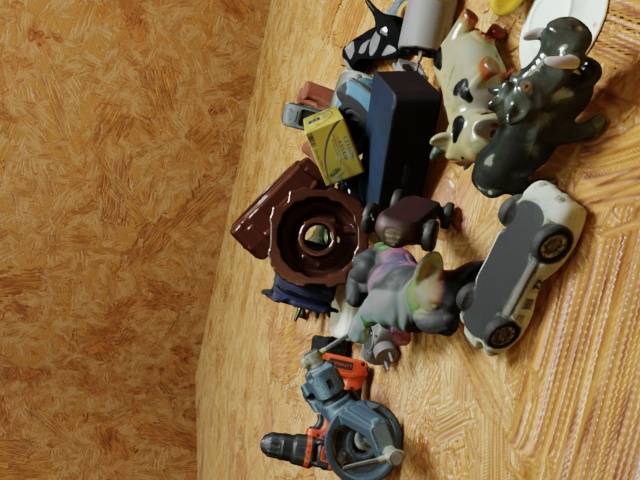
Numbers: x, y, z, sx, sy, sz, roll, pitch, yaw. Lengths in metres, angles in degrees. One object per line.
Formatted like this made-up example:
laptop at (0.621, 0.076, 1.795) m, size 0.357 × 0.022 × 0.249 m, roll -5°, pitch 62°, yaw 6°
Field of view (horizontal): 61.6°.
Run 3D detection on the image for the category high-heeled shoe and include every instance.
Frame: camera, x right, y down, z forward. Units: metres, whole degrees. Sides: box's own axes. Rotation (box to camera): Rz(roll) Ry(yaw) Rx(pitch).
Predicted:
high-heeled shoe at (0.118, -0.357, 1.057) m, size 0.145 × 0.086 × 0.248 m, roll 58°, pitch 170°, yaw 14°

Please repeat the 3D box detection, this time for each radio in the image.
radio at (0.115, -0.138, 0.835) m, size 0.131 × 0.073 × 0.229 m, roll -103°, pitch 16°, yaw -53°

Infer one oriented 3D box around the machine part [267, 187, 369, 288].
machine part at (-0.002, -0.003, 0.890) m, size 0.056 × 0.179 × 0.179 m, roll 55°, pitch -139°, yaw -82°

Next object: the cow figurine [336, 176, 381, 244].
cow figurine at (0.073, -0.073, 0.968) m, size 0.068 × 0.098 × 0.167 m, roll 127°, pitch 148°, yaw -45°

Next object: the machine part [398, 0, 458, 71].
machine part at (0.174, -0.371, 0.822) m, size 0.079 × 0.079 × 0.243 m, roll -138°, pitch 57°, yaw -69°

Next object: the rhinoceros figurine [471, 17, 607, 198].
rhinoceros figurine at (0.212, -0.124, 0.534) m, size 0.190 × 0.112 × 0.073 m, roll 105°, pitch 165°, yaw -46°

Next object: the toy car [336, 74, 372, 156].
toy car at (0.089, -0.237, 0.994) m, size 0.109 × 0.103 × 0.161 m, roll 46°, pitch 154°, yaw 11°

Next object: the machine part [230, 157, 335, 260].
machine part at (-0.078, -0.061, 1.032) m, size 0.201 × 0.087 × 0.201 m, roll -47°, pitch 8°, yaw -9°

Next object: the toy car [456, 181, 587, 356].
toy car at (0.207, 0.034, 0.571) m, size 0.074 × 0.056 × 0.201 m, roll -118°, pitch 39°, yaw -52°

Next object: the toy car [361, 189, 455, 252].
toy car at (0.118, -0.026, 0.692) m, size 0.202 × 0.089 × 0.053 m, roll -29°, pitch -50°, yaw -67°

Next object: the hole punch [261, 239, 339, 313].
hole punch at (-0.023, 0.062, 0.960) m, size 0.116 × 0.142 × 0.092 m, roll -88°, pitch 18°, yaw -60°

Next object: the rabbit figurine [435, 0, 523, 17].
rabbit figurine at (0.203, -0.347, 0.621) m, size 0.122 × 0.173 × 0.162 m, roll -63°, pitch -39°, yaw -53°

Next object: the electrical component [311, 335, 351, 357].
electrical component at (0.017, 0.256, 1.061) m, size 0.115 × 0.058 × 0.134 m, roll 152°, pitch 125°, yaw -71°

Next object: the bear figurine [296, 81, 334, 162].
bear figurine at (-0.005, -0.250, 1.251) m, size 0.120 × 0.132 × 0.195 m, roll -144°, pitch 69°, yaw -77°

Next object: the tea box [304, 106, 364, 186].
tea box at (0.020, -0.163, 0.909) m, size 0.170 × 0.068 × 0.098 m, roll -96°, pitch -16°, yaw -68°

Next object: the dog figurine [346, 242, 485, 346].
dog figurine at (0.128, 0.055, 0.733) m, size 0.219 × 0.108 × 0.191 m, roll 129°, pitch 148°, yaw -51°

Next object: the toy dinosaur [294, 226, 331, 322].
toy dinosaur at (-0.015, 0.052, 1.152) m, size 0.470 × 0.105 × 0.199 m, roll 98°, pitch 162°, yaw -48°

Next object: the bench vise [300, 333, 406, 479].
bench vise at (0.053, 0.260, 0.777) m, size 0.240 × 0.129 × 0.223 m, roll 160°, pitch 94°, yaw -73°

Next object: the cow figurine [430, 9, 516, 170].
cow figurine at (0.188, -0.176, 0.676) m, size 0.127 × 0.085 × 0.195 m, roll 130°, pitch 142°, yaw -49°

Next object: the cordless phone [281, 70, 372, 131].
cordless phone at (0.022, -0.273, 1.076) m, size 0.089 × 0.184 × 0.146 m, roll -108°, pitch 30°, yaw -63°
